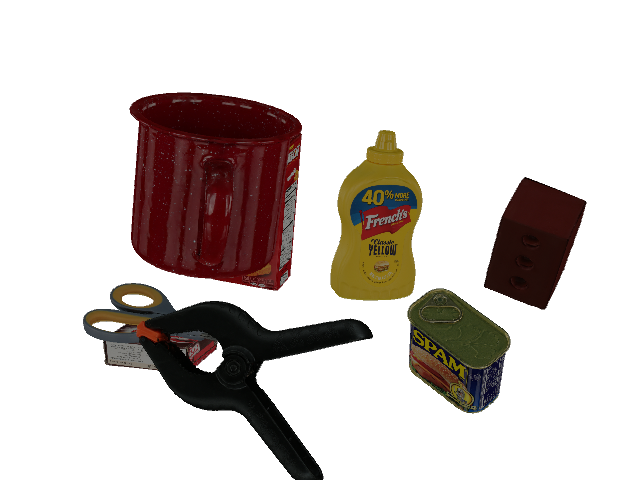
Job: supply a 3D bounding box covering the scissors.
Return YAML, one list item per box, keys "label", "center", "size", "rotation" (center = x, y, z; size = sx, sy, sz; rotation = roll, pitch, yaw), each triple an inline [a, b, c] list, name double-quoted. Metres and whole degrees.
- label: "scissors"
  center: [-0.127, 0.075, 1.037]
  size: [0.201, 0.016, 0.096]
  rotation: [3, 32, -3]

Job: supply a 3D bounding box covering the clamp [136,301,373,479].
- label: "clamp"
  center: [-0.054, 0.102, 0.769]
  size: [0.172, 0.120, 0.039]
  rotation: [10, -8, 17]

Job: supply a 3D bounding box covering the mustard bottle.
- label: "mustard bottle"
  center: [0.066, -0.029, 1.210]
  size: [0.096, 0.192, 0.058]
  rotation: [0, 17, -14]

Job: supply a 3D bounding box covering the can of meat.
- label: "can of meat"
  center: [0.133, 0.111, 1.047]
  size: [0.057, 0.084, 0.102]
  rotation: [-35, 54, -27]

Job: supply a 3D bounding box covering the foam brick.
- label: "foam brick"
  center: [0.164, 0.003, 0.818]
  size: [0.053, 0.078, 0.051]
  rotation: [22, 46, 17]

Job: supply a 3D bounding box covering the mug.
- label: "mug"
  center: [-0.059, -0.026, 0.578]
  size: [0.093, 0.081, 0.117]
  rotation: [3, 21, -13]

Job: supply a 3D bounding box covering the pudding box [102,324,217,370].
- label: "pudding box"
  center: [-0.194, 0.126, 1.298]
  size: [0.114, 0.039, 0.090]
  rotation: [2, 13, 17]

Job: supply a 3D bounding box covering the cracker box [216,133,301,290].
- label: "cracker box"
  center: [-0.119, -0.049, 1.450]
  size: [0.164, 0.214, 0.072]
  rotation: [11, 25, 13]
